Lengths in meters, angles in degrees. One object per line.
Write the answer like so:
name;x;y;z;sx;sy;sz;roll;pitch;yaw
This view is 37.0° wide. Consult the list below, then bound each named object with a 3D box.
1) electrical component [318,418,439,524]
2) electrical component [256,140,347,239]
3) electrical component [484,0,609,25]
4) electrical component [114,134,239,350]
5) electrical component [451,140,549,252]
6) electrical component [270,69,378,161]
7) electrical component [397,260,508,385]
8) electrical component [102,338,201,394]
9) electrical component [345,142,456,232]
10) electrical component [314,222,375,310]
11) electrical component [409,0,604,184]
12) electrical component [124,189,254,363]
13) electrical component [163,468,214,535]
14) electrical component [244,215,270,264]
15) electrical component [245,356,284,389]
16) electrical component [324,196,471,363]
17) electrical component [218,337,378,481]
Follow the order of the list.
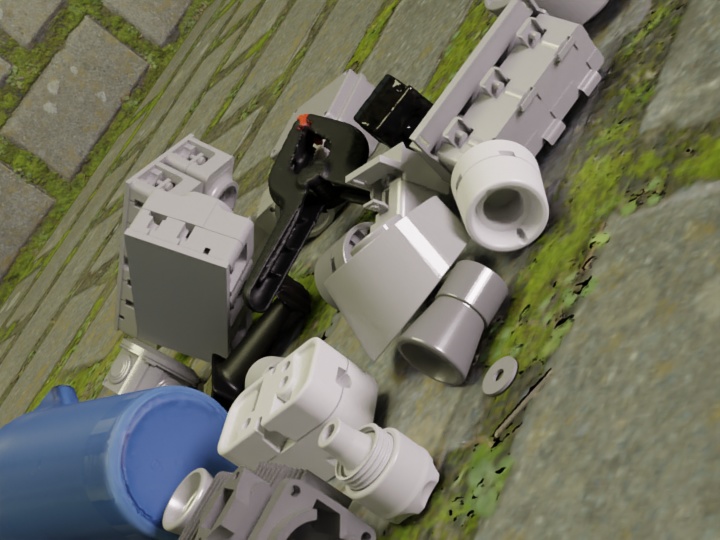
electrical component;0.007;0.101;0.562;0.043;0.062;0.043;-44;21;22
electrical component;-0.049;-0.067;0.990;0.089;0.050;0.055;-42;22;25
electrical component;0.150;-0.212;0.781;0.108;0.060;0.108;-44;21;22
electrical component;-0.180;-0.023;1.053;0.105;0.060;0.186;-49;-20;-48
electrical component;0.085;-0.044;0.649;0.055;0.055;0.047;-44;25;22
electrical component;-0.028;-0.135;1.051;0.113;0.057;0.078;-27;32;50
electrical component;0.056;0.027;0.613;0.065;0.044;0.044;-56;19;-22
electrical component;-0.191;0.099;0.982;0.051;0.080;0.080;-62;21;-10
electrical component;0.034;-0.047;0.747;0.042;0.081;0.063;-26;55;52
electrical component;0.000;0.000;0.764;0.047;0.055;0.055;-33;27;52
electrical component;0.098;-0.109;0.704;0.121;0.079;0.063;-54;44;-3
electrical component;-0.141;0.007;0.916;0.150;0.089;0.061;98;-168;-52
electrical component;-0.092;0.160;0.691;0.045;0.055;0.045;-44;21;22
electrical component;-0.120;-0.002;1.021;0.096;0.061;0.062;-57;20;-13
electrical component;-0.052;0.082;0.758;0.040;0.040;0.078;-58;21;-16
electrical component;0.027;0.002;0.671;0.099;0.064;0.099;-38;-3;-2
electrical component;-0.036;0.094;0.672;0.095;0.059;0.053;-39;24;33
